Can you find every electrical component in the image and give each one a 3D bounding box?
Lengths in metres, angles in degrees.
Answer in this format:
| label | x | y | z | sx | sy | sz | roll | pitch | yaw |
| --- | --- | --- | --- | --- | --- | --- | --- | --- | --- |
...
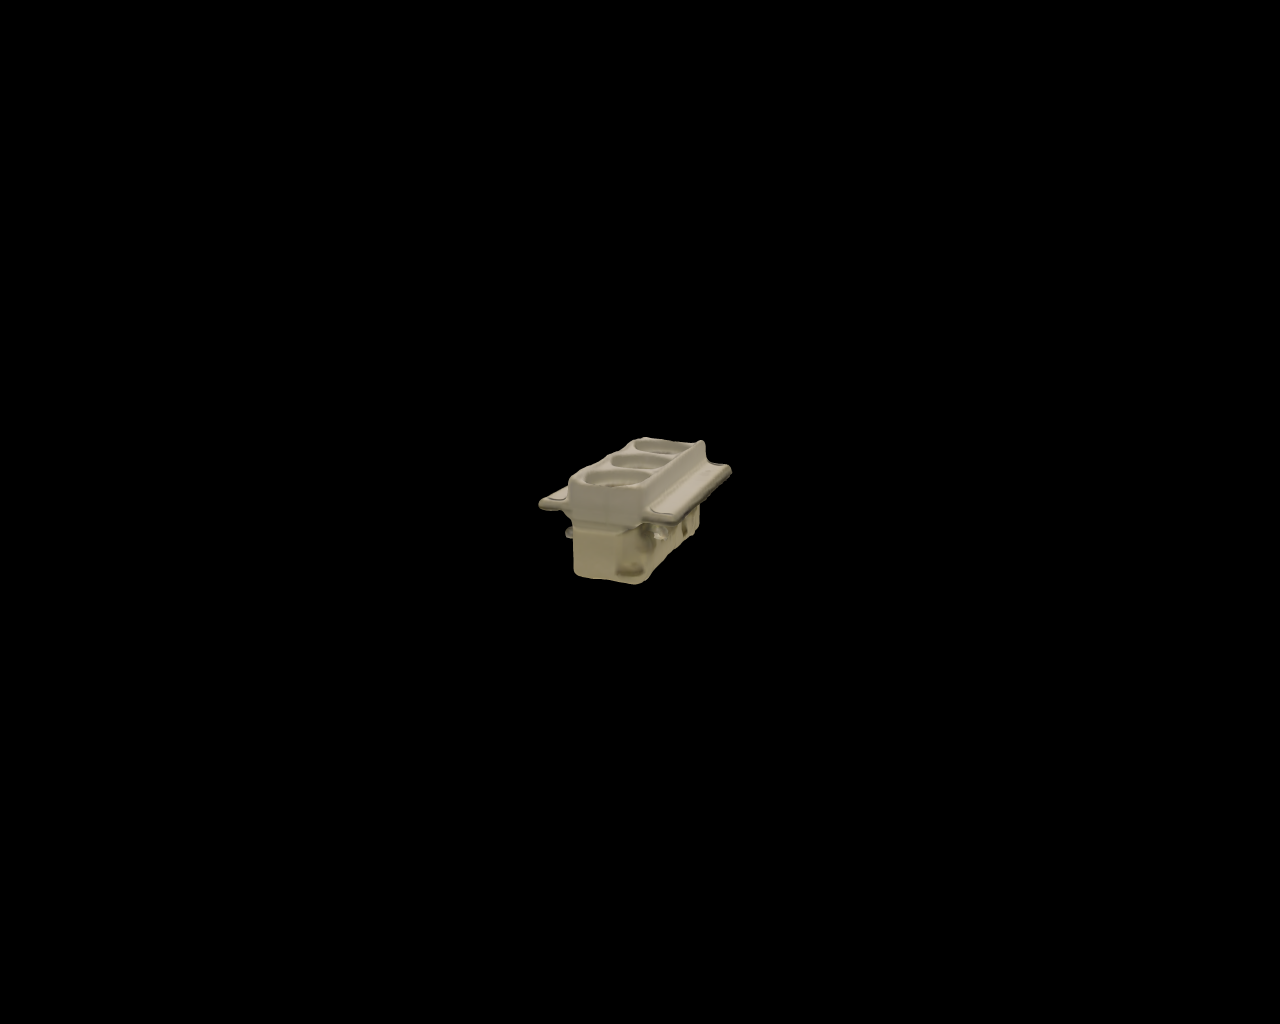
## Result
| label | x | y | z | sx | sy | sz | roll | pitch | yaw |
| --- | --- | --- | --- | --- | --- | --- | --- | --- | --- |
| electrical component | 0.001 | -0.003 | 0.650 | 0.079 | 0.063 | 0.121 | 6 | 17 | 19 |
